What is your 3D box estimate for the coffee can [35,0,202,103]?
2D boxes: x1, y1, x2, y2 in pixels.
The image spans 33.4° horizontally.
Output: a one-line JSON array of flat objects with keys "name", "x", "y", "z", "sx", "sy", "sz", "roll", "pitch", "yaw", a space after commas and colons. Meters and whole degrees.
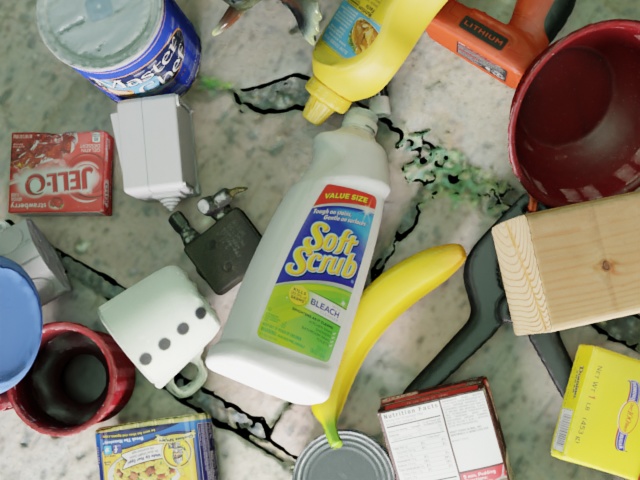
[{"name": "coffee can", "x": -0.164, "y": -0.174, "z": 0.897, "sx": 0.103, "sy": 0.140, "sz": 0.103, "roll": -1, "pitch": 84, "yaw": 7}]

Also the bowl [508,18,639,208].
[{"name": "bowl", "x": 0.213, "y": -0.107, "z": 0.864, "sx": 0.162, "sy": 0.055, "sz": 0.162, "roll": -8, "pitch": 119, "yaw": -16}]

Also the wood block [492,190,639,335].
[{"name": "wood block", "x": 0.252, "y": 0.008, "z": 0.829, "sx": 0.206, "sy": 0.090, "sz": 0.091, "roll": -11, "pitch": 85, "yaw": -8}]

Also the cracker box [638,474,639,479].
[{"name": "cracker box", "x": 0.311, "y": 0.232, "z": 0.788, "sx": 0.164, "sy": 0.072, "sz": 0.214, "roll": 14, "pitch": 103, "yaw": -3}]

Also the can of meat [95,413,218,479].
[{"name": "can of meat", "x": -0.136, "y": 0.193, "z": 0.896, "sx": 0.102, "sy": 0.057, "sz": 0.084, "roll": -9, "pitch": 81, "yaw": 6}]

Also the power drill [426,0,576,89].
[{"name": "power drill", "x": 0.170, "y": -0.239, "z": 0.906, "sx": 0.184, "sy": 0.057, "sz": 0.187, "roll": 35, "pitch": 90, "yaw": 12}]

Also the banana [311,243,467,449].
[{"name": "banana", "x": 0.046, "y": 0.077, "z": 0.890, "sx": 0.070, "sy": 0.037, "sz": 0.198, "roll": 30, "pitch": 83, "yaw": 29}]

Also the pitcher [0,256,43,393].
[{"name": "pitcher", "x": -0.351, "y": 0.058, "z": 0.852, "sx": 0.243, "sy": 0.149, "sz": 0.145, "roll": 0, "pitch": 92, "yaw": 28}]

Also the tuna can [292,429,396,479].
[{"name": "tuna can", "x": 0.021, "y": 0.200, "z": 0.887, "sx": 0.086, "sy": 0.033, "sz": 0.086, "roll": -1, "pitch": 84, "yaw": 7}]

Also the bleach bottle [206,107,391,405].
[{"name": "bleach bottle", "x": -0.006, "y": 0.001, "z": 0.873, "sx": 0.102, "sy": 0.068, "sz": 0.250, "roll": 25, "pitch": 69, "yaw": -19}]

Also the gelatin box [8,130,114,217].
[{"name": "gelatin box", "x": -0.229, "y": -0.058, "z": 0.948, "sx": 0.089, "sy": 0.030, "sz": 0.073, "roll": 0, "pitch": 84, "yaw": 7}]

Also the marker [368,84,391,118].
[{"name": "marker", "x": 0.046, "y": -0.167, "z": 0.932, "sx": 0.020, "sy": 0.020, "sz": 0.121, "roll": -7, "pitch": 83, "yaw": 6}]

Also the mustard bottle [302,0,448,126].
[{"name": "mustard bottle", "x": 0.046, "y": -0.177, "z": 0.879, "sx": 0.192, "sy": 0.058, "sz": 0.096, "roll": -54, "pitch": 36, "yaw": 12}]

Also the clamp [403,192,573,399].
[{"name": "clamp", "x": 0.152, "y": 0.063, "z": 0.885, "sx": 0.164, "sy": 0.036, "sz": 0.210, "roll": 2, "pitch": 88, "yaw": 7}]

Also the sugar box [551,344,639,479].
[{"name": "sugar box", "x": 0.279, "y": 0.152, "z": 0.839, "sx": 0.176, "sy": 0.048, "sz": 0.093, "roll": 17, "pitch": 86, "yaw": -1}]

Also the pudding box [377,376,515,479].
[{"name": "pudding box", "x": 0.104, "y": 0.174, "z": 0.860, "sx": 0.090, "sy": 0.039, "sz": 0.113, "roll": -14, "pitch": 96, "yaw": 13}]

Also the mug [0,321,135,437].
[{"name": "mug", "x": -0.215, "y": 0.121, "z": 0.900, "sx": 0.117, "sy": 0.081, "sz": 0.093, "roll": -22, "pitch": 82, "yaw": 4}]
